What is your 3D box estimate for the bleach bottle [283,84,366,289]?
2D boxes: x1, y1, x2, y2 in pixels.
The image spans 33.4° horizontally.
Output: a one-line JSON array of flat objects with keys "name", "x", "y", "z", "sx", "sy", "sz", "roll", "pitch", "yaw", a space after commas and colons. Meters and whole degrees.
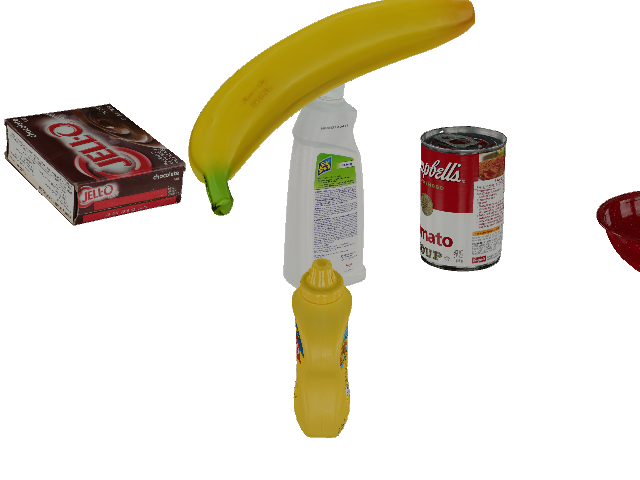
[{"name": "bleach bottle", "x": 0.011, "y": -0.067, "z": 1.245, "sx": 0.102, "sy": 0.251, "sz": 0.068, "roll": -13, "pitch": 29, "yaw": -32}]

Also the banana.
[{"name": "banana", "x": -0.003, "y": -0.083, "z": 0.569, "sx": 0.070, "sy": 0.197, "sz": 0.037, "roll": 38, "pitch": -26, "yaw": 24}]

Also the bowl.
[{"name": "bowl", "x": 0.367, "y": -0.002, "z": 1.102, "sx": 0.162, "sy": 0.055, "sz": 0.162, "roll": -4, "pitch": 23, "yaw": 1}]

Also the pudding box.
[{"name": "pudding box", "x": -0.167, "y": -0.058, "z": 0.783, "sx": 0.089, "sy": 0.039, "sz": 0.114, "roll": -14, "pitch": 36, "yaw": -38}]

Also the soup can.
[{"name": "soup can", "x": 0.114, "y": -0.034, "z": 0.859, "sx": 0.068, "sy": 0.102, "sz": 0.068, "roll": -1, "pitch": 22, "yaw": 0}]

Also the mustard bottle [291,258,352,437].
[{"name": "mustard bottle", "x": 0.002, "y": 0.097, "z": 1.043, "sx": 0.058, "sy": 0.192, "sz": 0.096, "roll": 2, "pitch": 38, "yaw": 2}]
